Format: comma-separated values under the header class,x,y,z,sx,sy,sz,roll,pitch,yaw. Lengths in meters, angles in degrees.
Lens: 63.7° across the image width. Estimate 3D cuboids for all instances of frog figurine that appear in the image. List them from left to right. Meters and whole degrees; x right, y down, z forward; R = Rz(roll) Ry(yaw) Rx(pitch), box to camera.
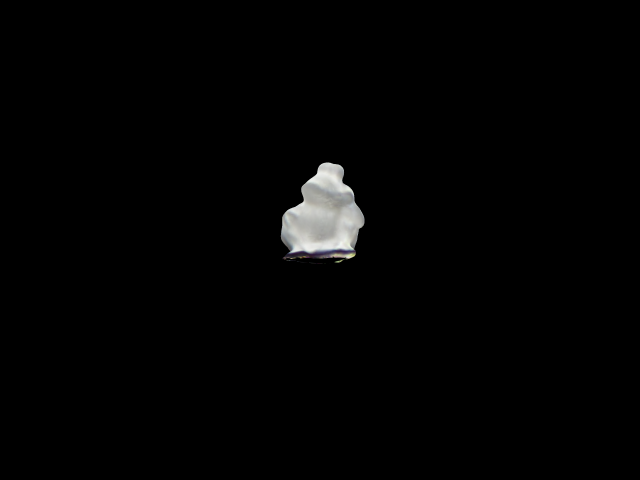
class,x,y,z,sx,sy,sz,roll,pitch,yaw
frog figurine,0.003,-0.043,0.850,0.137,0.161,0.122,-5,-14,23
